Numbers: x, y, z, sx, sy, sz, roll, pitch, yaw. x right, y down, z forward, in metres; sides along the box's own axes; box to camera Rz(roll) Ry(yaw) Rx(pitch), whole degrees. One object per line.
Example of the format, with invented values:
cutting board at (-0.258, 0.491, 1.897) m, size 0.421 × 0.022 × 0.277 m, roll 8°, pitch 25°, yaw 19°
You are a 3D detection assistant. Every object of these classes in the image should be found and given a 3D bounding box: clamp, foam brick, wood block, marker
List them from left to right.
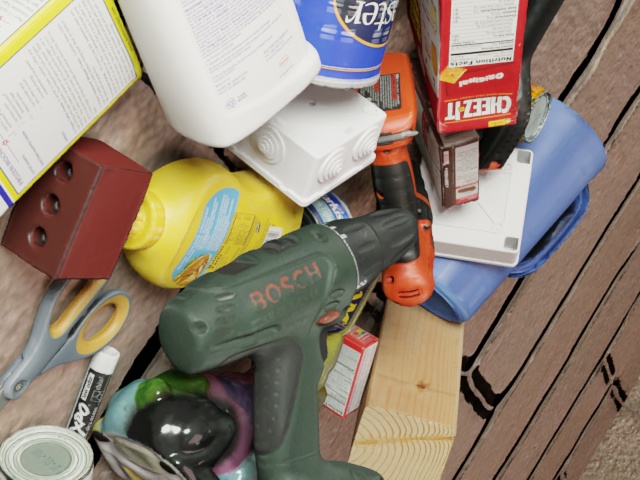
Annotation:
foam brick at (-0.149, -0.020, 0.660) m, size 0.051 × 0.053 × 0.078 m, roll 6°, pitch 110°, yaw -60°
marker at (-0.178, 0.135, 0.796) m, size 0.020 × 0.020 × 0.121 m, roll 0°, pitch 116°, yaw -59°
wood block at (0.092, 0.154, 1.099) m, size 0.206 × 0.091 × 0.090 m, roll -70°, pitch 175°, yaw -61°
clamp at (0.162, -0.156, 0.919) m, size 0.036 × 0.165 × 0.210 m, roll -4°, pitch 110°, yaw -16°

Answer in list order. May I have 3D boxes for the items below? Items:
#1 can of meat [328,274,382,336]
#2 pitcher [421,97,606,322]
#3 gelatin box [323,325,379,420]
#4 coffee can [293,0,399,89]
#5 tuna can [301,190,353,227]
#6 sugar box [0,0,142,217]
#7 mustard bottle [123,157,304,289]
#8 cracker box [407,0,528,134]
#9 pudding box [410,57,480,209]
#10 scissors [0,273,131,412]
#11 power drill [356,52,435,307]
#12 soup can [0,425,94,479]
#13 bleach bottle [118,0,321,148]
can of meat at (0.007, 0.031, 0.971) m, size 0.102 × 0.058 × 0.083 m, roll -61°, pitch 150°, yaw -1°
pitcher at (0.189, -0.027, 1.141) m, size 0.242 × 0.149 × 0.145 m, roll -50°, pitch 170°, yaw -13°
gelatin box at (0.012, 0.119, 1.044) m, size 0.030 × 0.073 × 0.089 m, roll -24°, pitch 136°, yaw -49°
coffee can at (0.008, -0.185, 0.714) m, size 0.102 × 0.103 × 0.140 m, roll -21°, pitch 133°, yaw -51°
tuna can at (-0.006, 0.001, 0.884) m, size 0.033 × 0.086 × 0.086 m, roll -15°, pitch 130°, yaw -33°
sugar box at (-0.178, -0.068, 0.574) m, size 0.176 × 0.048 × 0.093 m, roll -47°, pitch 151°, yaw -19°
mustard bottle at (-0.088, -0.011, 0.766) m, size 0.191 × 0.058 × 0.096 m, roll 4°, pitch 118°, yaw -61°
cracker box at (0.110, -0.214, 0.799) m, size 0.214 × 0.072 × 0.164 m, roll 85°, pitch -1°, yaw -46°
pudding box at (0.110, -0.099, 0.964) m, size 0.039 × 0.113 × 0.090 m, roll -15°, pitch 144°, yaw -1°
scissors at (-0.195, 0.096, 0.734) m, size 0.202 × 0.016 × 0.096 m, roll -58°, pitch 153°, yaw -4°
power drill at (0.065, -0.064, 0.922) m, size 0.184 × 0.057 × 0.187 m, roll -91°, pitch 169°, yaw -49°
soup can at (-0.199, 0.192, 0.762) m, size 0.068 × 0.069 × 0.102 m, roll -25°, pitch 136°, yaw -48°
bleach bottle at (-0.072, -0.173, 0.570) m, size 0.102 × 0.068 × 0.251 m, roll -45°, pitch 141°, yaw -26°
